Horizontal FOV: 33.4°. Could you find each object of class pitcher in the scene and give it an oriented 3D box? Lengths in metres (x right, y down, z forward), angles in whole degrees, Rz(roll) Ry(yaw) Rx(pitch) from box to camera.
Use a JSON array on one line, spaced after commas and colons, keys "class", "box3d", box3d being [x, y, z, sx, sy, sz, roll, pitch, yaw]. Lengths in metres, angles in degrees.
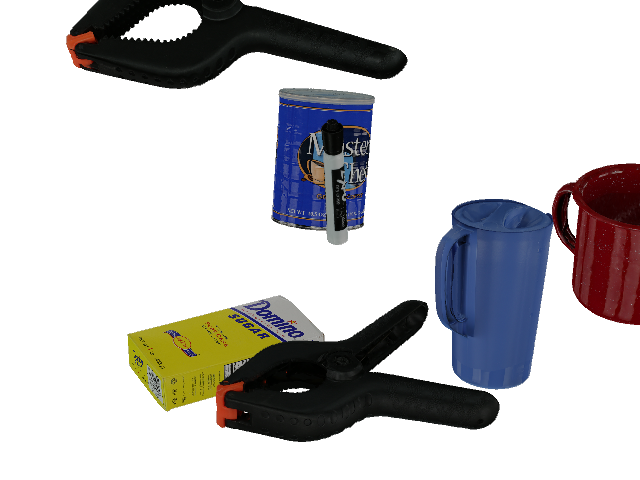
[{"class": "pitcher", "box3d": [0.229, 0.075, 1.435, 0.149, 0.243, 0.145, 4, 21, 8]}]

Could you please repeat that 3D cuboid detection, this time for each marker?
[{"class": "marker", "box3d": [0.012, -0.049, 0.909, 0.020, 0.121, 0.020, -2, 37, 1]}]

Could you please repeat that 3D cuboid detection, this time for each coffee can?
[{"class": "coffee can", "box3d": [0.002, -0.089, 1.152, 0.103, 0.140, 0.103, 4, 12, -1]}]

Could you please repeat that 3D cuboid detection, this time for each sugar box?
[{"class": "sugar box", "box3d": [-0.094, 0.109, 1.068, 0.176, 0.048, 0.093, -16, 32, -26]}]

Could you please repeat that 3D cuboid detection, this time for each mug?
[{"class": "mug", "box3d": [0.208, 0.000, 0.738, 0.093, 0.081, 0.117, -27, 39, -34]}]

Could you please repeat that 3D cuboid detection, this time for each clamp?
[{"class": "clamp", "box3d": [0.016, 0.082, 0.681, 0.171, 0.039, 0.120, -2, 26, -11]}, {"class": "clamp", "box3d": [-0.057, -0.145, 0.690, 0.210, 0.164, 0.036, -25, -18, -9]}]
